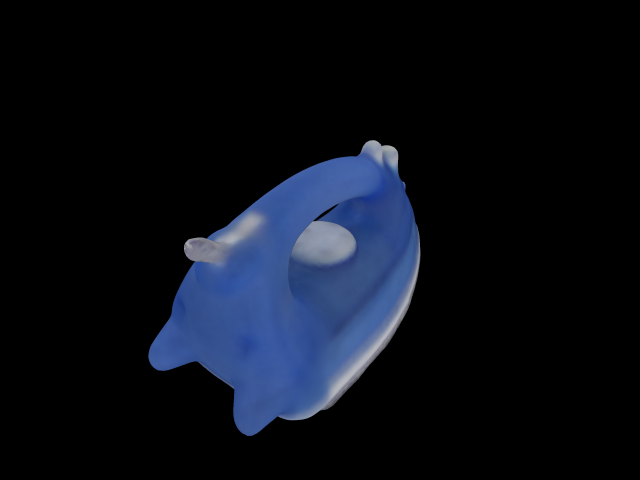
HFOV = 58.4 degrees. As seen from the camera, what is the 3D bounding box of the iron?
[{"bbox_3d":[0.004,0.001,0.400,0.118,0.141,0.259,25,45,28],"label":"iron"}]
